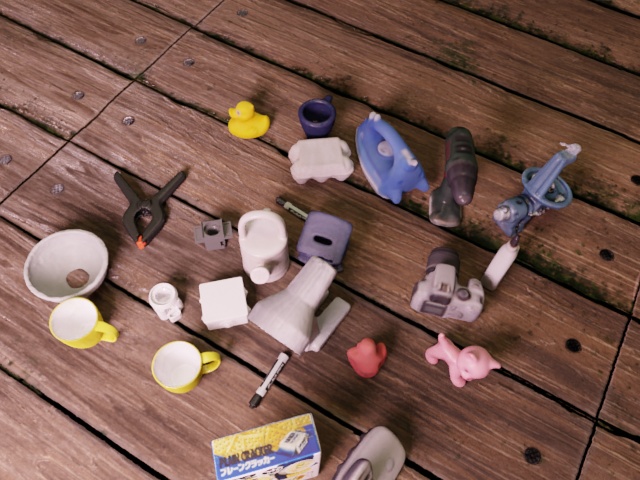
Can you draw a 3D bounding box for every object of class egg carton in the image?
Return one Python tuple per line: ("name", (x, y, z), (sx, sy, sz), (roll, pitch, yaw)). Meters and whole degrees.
("egg carton", (0.002, -0.188, 1.359), (0.150, 0.069, 0.107), (-6, 59, -6))

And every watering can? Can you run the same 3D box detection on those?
("watering can", (-0.112, 0.008, 1.165), (0.101, 0.194, 0.172), (-17, 61, -12))

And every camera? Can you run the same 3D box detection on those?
("camera", (0.269, 0.084, 1.187), (0.143, 0.101, 0.137), (12, 59, 5))

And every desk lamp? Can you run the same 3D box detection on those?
("desk lamp", (-0.034, 0.132, 1.081), (0.117, 0.213, 0.203), (32, 63, 16))

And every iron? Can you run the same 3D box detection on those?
("iron", (0.155, -0.217, 1.340), (0.119, 0.141, 0.258), (-24, 63, -15))

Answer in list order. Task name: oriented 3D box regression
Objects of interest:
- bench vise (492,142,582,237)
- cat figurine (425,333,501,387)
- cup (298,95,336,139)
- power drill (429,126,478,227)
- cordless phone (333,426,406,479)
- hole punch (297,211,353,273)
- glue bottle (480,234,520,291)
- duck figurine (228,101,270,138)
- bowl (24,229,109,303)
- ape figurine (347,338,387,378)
("bench vise", (0.479, -0.102, 1.237), (0.121, 0.220, 0.208), (36, 64, 19))
("cat figurine", (0.273, 0.224, 1.093), (0.127, 0.118, 0.067), (39, 65, 19))
("cup", (-0.002, -0.293, 1.407), (0.091, 0.095, 0.118), (24, 61, 12))
("power drill", (0.294, -0.122, 1.249), (0.075, 0.208, 0.229), (6, 59, 2))
("cordless phone", (0.086, 0.376, 0.956), (0.094, 0.185, 0.148), (31, 63, 16))
("hole punch", (0.011, 0.004, 1.231), (0.108, 0.091, 0.101), (18, 60, 9))
("glue bottle", (0.380, 0.037, 1.177), (0.037, 0.173, 0.078), (34, 64, 17))
("duck figurine", (-0.177, -0.304, 1.413), (0.104, 0.086, 0.077), (0, 59, -2))
("bowl", (-0.513, 0.065, 1.186), (0.167, 0.075, 0.167), (1, 59, -1))
("ape figurine", (0.091, 0.219, 1.104), (0.077, 0.092, 0.076), (9, 59, 3))
